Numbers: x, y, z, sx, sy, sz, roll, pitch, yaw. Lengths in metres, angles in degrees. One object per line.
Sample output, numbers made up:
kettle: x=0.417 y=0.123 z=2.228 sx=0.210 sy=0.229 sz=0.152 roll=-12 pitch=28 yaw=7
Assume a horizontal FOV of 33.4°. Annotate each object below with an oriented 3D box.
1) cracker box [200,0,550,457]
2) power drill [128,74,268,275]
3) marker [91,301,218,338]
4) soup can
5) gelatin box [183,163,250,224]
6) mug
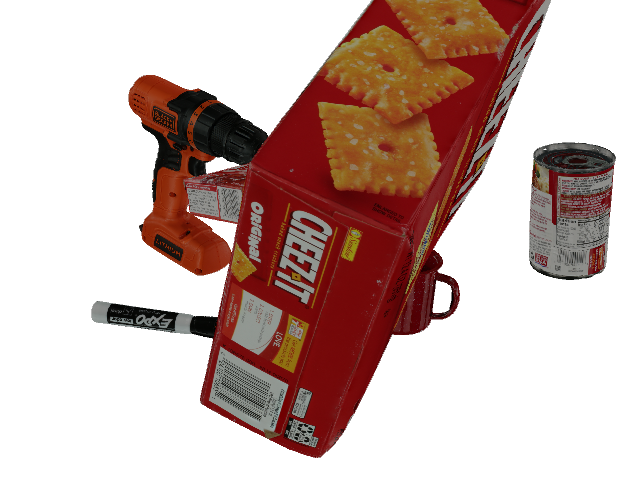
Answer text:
cracker box: x=0.031 y=-0.029 z=0.494 sx=0.072 sy=0.164 sz=0.213 roll=26 pitch=49 yaw=9
power drill: x=-0.125 y=-0.061 z=1.094 sx=0.185 sy=0.188 sz=0.057 roll=30 pitch=38 yaw=34
marker: x=-0.138 y=0.068 z=0.913 sx=0.121 sy=0.020 sz=0.020 roll=6 pitch=2 yaw=17
soup can: x=0.215 y=-0.025 z=0.918 sx=0.068 sy=0.102 sz=0.068 roll=-2 pitch=24 yaw=1
gelatin box: x=-0.045 y=-0.037 z=0.761 sx=0.073 sy=0.030 sz=0.089 roll=-17 pitch=16 yaw=-31
mug: x=0.101 y=0.057 z=1.215 sx=0.117 sy=0.081 sz=0.093 roll=10 pitch=24 yaw=15
